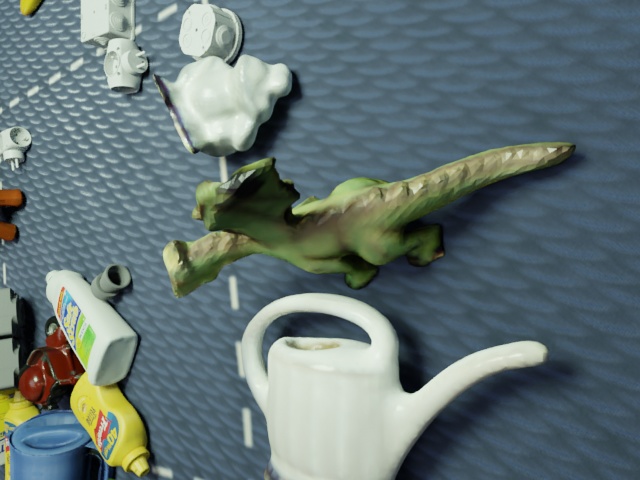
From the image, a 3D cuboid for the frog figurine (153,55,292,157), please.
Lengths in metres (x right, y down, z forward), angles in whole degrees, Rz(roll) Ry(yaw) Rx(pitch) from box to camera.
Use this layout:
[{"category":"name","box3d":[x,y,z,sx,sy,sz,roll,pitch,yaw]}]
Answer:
[{"category":"frog figurine","box3d":[-0.112,-0.184,0.668,0.160,0.120,0.140,-25,63,-3]}]

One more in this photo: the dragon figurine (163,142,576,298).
[{"category":"dragon figurine","box3d":[0.001,-0.024,0.484,0.405,0.242,0.124,-27,71,35]}]

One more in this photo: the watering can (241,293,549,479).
[{"category":"watering can","box3d":[0.046,0.173,0.526,0.347,0.104,0.224,2,92,36]}]
